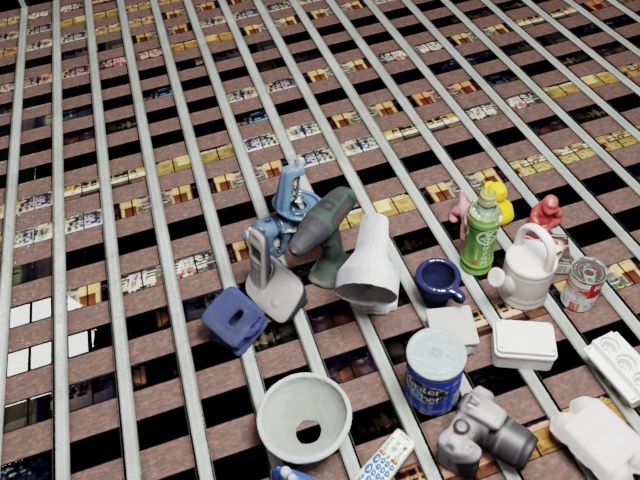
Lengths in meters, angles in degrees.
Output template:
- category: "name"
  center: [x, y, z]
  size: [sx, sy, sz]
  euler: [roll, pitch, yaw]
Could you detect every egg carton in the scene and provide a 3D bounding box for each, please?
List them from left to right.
- category: "egg carton"
  center: [0.468, 0.339, 0.961]
  size: [0.107, 0.069, 0.150]
  euler: [-30, 53, -19]

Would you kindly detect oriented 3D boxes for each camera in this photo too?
- category: "camera"
  center: [0.286, 0.333, 0.965]
  size: [0.136, 0.101, 0.143]
  euler: [27, 57, 27]

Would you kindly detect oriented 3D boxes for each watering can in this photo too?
- category: "watering can"
  center: [0.413, 0.051, 1.135]
  size: [0.100, 0.194, 0.173]
  euler: [30, 58, 28]

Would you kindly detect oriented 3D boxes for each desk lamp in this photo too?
- category: "desk lamp"
  center: [0.103, 0.063, 1.146]
  size: [0.117, 0.214, 0.203]
  euler: [4, 50, 10]

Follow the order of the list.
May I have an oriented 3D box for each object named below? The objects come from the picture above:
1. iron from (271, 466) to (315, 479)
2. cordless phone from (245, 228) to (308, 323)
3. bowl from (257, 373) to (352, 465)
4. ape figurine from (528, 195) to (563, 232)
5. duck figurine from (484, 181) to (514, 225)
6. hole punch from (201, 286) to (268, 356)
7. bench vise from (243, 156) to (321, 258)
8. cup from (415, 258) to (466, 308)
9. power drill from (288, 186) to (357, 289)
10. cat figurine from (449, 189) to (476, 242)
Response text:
- category: "iron"
  center: [-0.003, 0.426, 0.887]
  size: [0.119, 0.142, 0.257]
  euler: [-37, 55, -24]
- category: "cordless phone"
  center: [-0.098, 0.070, 1.179]
  size: [0.094, 0.185, 0.147]
  euler: [-39, 56, -25]
- category: "bowl"
  center: [-0.026, 0.327, 1.021]
  size: [0.167, 0.075, 0.167]
  euler: [-3, 49, 4]
- category: "ape figurine"
  center: [0.512, -0.063, 1.293]
  size: [0.077, 0.092, 0.076]
  euler: [-2, 49, 5]
- category: "duck figurine"
  center: [0.413, -0.093, 1.333]
  size: [0.077, 0.086, 0.104]
  euler: [-18, 50, -10]
- category: "hole punch"
  center: [-0.172, 0.163, 1.169]
  size: [0.100, 0.091, 0.109]
  euler: [24, 56, 25]
- category: "bench vise"
  center: [-0.073, -0.069, 1.275]
  size: [0.121, 0.220, 0.208]
  euler: [27, 57, 26]
- category: "cup"
  center: [0.249, 0.106, 1.171]
  size: [0.092, 0.095, 0.117]
  euler: [-33, 53, -21]
- category: "power drill"
  center: [0.011, 0.004, 1.210]
  size: [0.075, 0.209, 0.230]
  euler: [18, 53, 21]
- category: "cat figurine"
  center: [0.345, -0.060, 1.291]
  size: [0.067, 0.118, 0.127]
  euler: [-17, 49, -8]
